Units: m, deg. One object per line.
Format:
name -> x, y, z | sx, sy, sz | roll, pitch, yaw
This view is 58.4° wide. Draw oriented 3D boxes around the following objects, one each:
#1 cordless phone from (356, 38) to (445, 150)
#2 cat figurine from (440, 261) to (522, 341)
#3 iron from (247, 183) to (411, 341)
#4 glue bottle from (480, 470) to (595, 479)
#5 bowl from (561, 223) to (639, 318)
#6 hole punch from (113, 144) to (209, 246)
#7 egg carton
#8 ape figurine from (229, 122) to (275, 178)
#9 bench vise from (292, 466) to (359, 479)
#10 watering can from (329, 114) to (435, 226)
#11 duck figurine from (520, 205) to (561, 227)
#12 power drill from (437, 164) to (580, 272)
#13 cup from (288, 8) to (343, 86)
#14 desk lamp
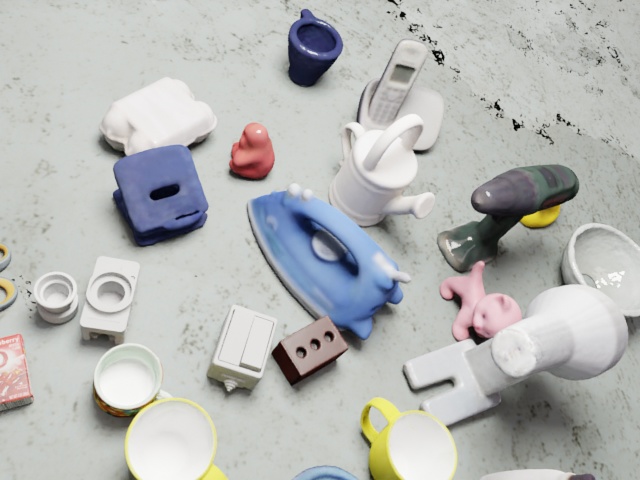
cordless phone -> 0.149, -0.234, 0.924 | 0.148, 0.185, 0.094 | 5, 60, -18
cat figurine -> 0.237, 0.092, 0.813 | 0.067, 0.117, 0.127 | -4, 63, -22
iron -> 0.007, 0.003, 0.762 | 0.258, 0.141, 0.119 | 43, 56, 7
glue bottle -> 0.262, 0.293, 0.674 | 0.078, 0.173, 0.037 | 17, 57, -11
bowl -> 0.459, 0.060, 0.941 | 0.168, 0.074, 0.167 | 9, 59, -16
hole punch -> -0.204, -0.060, 0.748 | 0.109, 0.091, 0.101 | -23, 72, -29
egg carton -> -0.227, -0.165, 0.812 | 0.107, 0.069, 0.150 | 43, 56, 7
ape figurine -> -0.097, -0.136, 0.831 | 0.076, 0.092, 0.078 | 41, 56, 5
bench vise -> 0.012, 0.311, 0.542 | 0.121, 0.219, 0.207 | 18, 57, -10
watering can -> 0.095, -0.104, 0.824 | 0.173, 0.194, 0.101 | 35, 56, 1
duck figurine -> 0.393, -0.076, 0.986 | 0.105, 0.086, 0.077 | -29, 75, -31
power drill -> 0.264, -0.036, 0.841 | 0.230, 0.208, 0.075 | -20, 70, -29
cup -> -0.022, -0.317, 0.961 | 0.092, 0.095, 0.117 | -7, 65, -24
desk lamp -> 0.248, 0.149, 0.726 | 0.204, 0.213, 0.118 | -13, 67, -26
